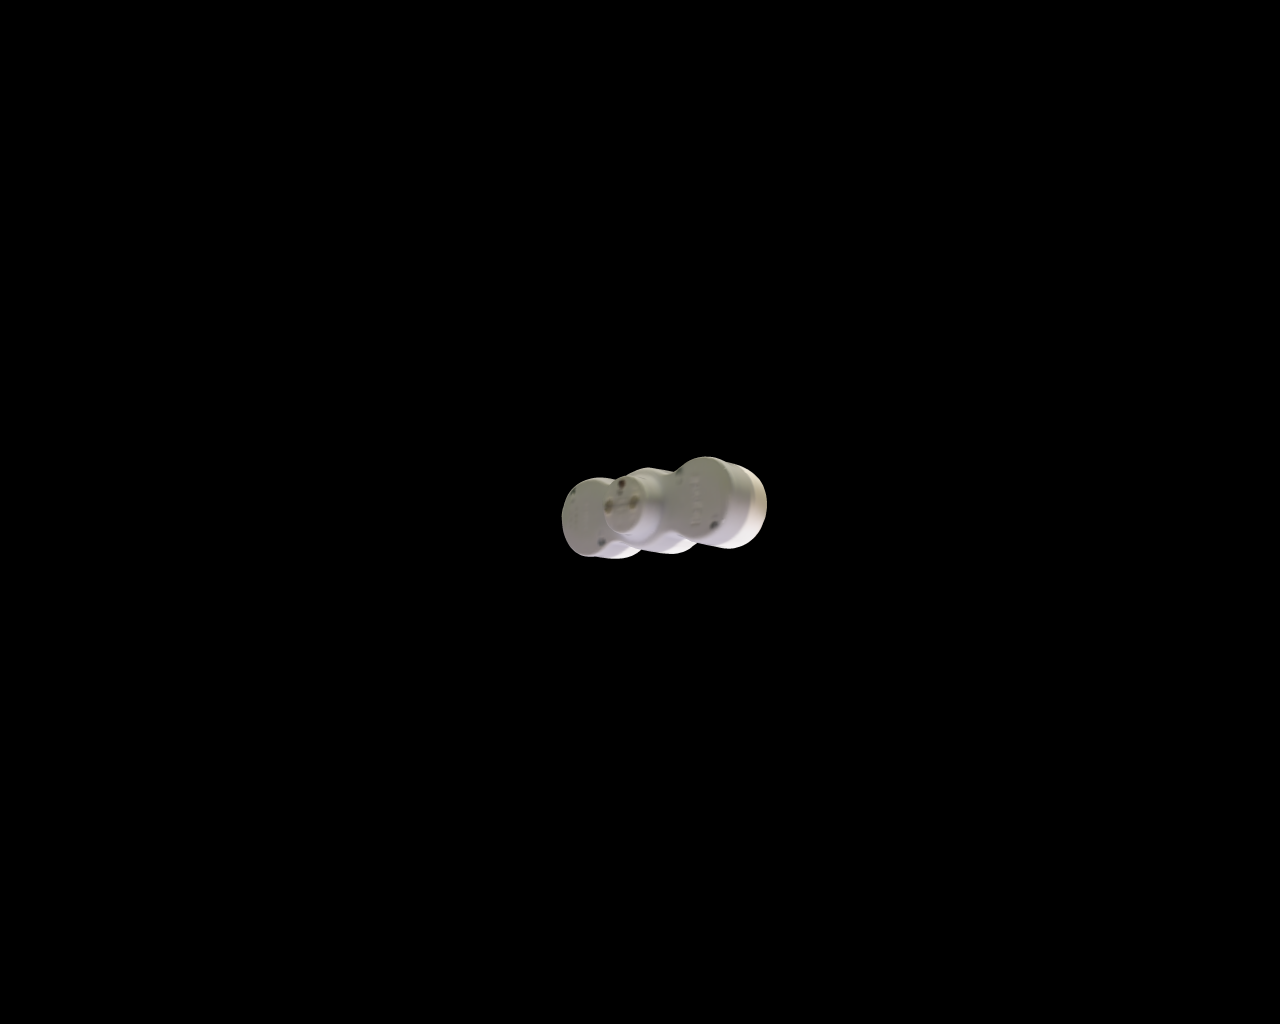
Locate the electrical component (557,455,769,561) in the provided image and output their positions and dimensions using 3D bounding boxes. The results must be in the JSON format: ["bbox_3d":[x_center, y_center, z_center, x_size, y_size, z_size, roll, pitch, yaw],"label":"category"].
[{"bbox_3d":[0.001,-0.003,0.650,0.138,0.052,0.074,-8,-13,39],"label":"electrical component"}]
